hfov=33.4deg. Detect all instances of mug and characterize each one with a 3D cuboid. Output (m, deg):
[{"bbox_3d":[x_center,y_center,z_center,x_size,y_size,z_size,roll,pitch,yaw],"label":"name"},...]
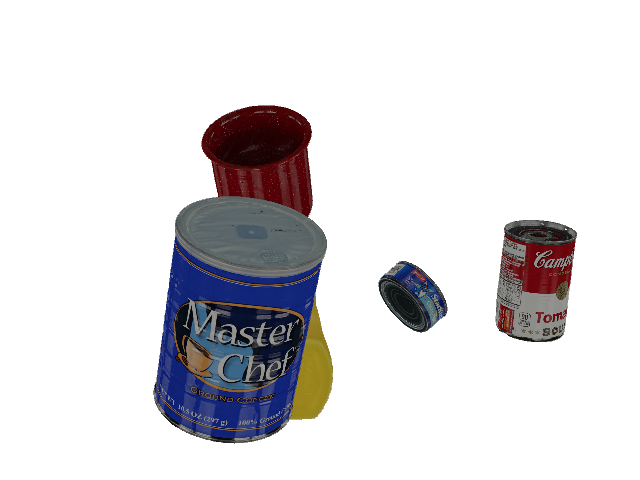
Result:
[{"bbox_3d":[-0.053,-0.064,0.926,0.093,0.081,0.117,-14,41,-8],"label":"mug"}]

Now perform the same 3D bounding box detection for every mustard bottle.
[{"bbox_3d":[-0.027,0.092,1.097,0.058,0.096,0.191,-2,27,-7],"label":"mustard bottle"}]

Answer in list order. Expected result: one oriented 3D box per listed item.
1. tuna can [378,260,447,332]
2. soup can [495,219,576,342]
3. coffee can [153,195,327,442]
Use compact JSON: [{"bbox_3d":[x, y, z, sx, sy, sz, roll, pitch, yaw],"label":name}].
[{"bbox_3d":[0.110,0.068,1.285,0.033,0.086,0.086,-39,16,-21],"label":"tuna can"},{"bbox_3d":[0.206,0.038,1.025,0.068,0.102,0.068,2,18,-1],"label":"soup can"},{"bbox_3d":[-0.058,0.054,0.744,0.102,0.140,0.103,9,27,-5],"label":"coffee can"}]
